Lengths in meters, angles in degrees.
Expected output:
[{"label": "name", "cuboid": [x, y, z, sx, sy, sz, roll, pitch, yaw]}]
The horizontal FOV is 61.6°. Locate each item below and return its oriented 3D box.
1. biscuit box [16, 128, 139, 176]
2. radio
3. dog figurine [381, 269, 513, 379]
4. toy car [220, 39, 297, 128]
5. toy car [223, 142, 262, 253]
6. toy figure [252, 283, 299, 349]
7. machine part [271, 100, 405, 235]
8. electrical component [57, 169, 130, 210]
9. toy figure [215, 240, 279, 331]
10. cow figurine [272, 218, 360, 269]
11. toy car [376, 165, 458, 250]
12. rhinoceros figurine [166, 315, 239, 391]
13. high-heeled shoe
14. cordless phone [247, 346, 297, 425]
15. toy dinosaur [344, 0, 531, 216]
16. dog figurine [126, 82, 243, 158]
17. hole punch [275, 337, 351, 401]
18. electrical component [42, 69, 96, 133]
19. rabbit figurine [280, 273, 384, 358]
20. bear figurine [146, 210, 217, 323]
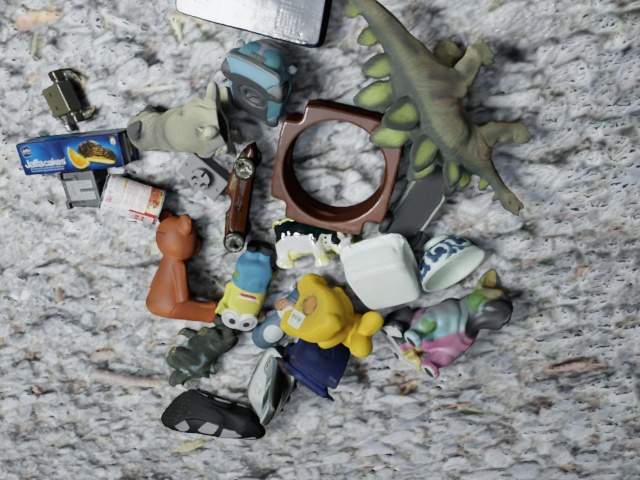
[{"label": "biscuit box", "cuboid": [-0.439, -0.159, 0.972, 0.203, 0.059, 0.062, -4, 111, 11]}, {"label": "radio", "cuboid": [-0.095, -0.385, 0.822, 0.230, 0.073, 0.131, 15, 112, 1]}, {"label": "dog figurine", "cuboid": [0.239, 0.141, 0.971, 0.219, 0.192, 0.108, -32, 103, -16]}, {"label": "toy car", "cuboid": [-0.084, -0.257, 0.849, 0.109, 0.161, 0.103, 29, 75, 6]}, {"label": "toy car", "cuboid": [-0.140, -0.073, 0.944, 0.053, 0.089, 0.202, 11, 114, 1]}, {"label": "toy figure", "cuboid": [-0.070, 0.150, 1.044, 0.064, 0.058, 0.154, 22, 119, -43]}, {"label": "machine part", "cuboid": [0.028, -0.123, 0.901, 0.202, 0.087, 0.200, 13, 113, 2]}, {"label": "electrical component", "cuboid": [-0.417, -0.099, 1.001, 0.119, 0.048, 0.074, 0, 113, 10]}, {"label": "toy figure", "cuboid": [-0.131, 0.088, 1.015, 0.082, 0.089, 0.180, 21, 105, 13]}, {"label": "cow figurine", "cuboid": [-0.001, -0.004, 0.966, 0.167, 0.068, 0.098, -5, 105, 10]}, {"label": "toy car", "cuboid": [0.169, -0.062, 0.920, 0.073, 0.056, 0.201, 33, 112, 2]}, {"label": "rhinoceros figurine", "cuboid": [-0.247, 0.231, 1.099, 0.190, 0.073, 0.112, -41, 111, 19]}, {"label": "high-heeled shoe", "cuboid": [-0.230, 0.387, 1.149, 0.145, 0.086, 0.249, 39, 141, -26]}, {"label": "cordless phone", "cuboid": [-0.097, 0.310, 1.042, 0.089, 0.184, 0.146, 25, 113, -6]}, {"label": "toy dinosaur", "cuboid": [0.160, -0.209, 0.788, 0.198, 0.105, 0.471, -41, 104, -11]}, {"label": "dog figurine", "cuboid": [-0.239, -0.176, 0.880, 0.191, 0.172, 0.121, -11, 99, 5]}, {"label": "hole punch", "cuboid": [-0.005, 0.227, 1.036, 0.142, 0.116, 0.092, 41, 104, -9]}, {"label": "electrical component", "cuboid": [-0.444, -0.249, 0.949, 0.078, 0.045, 0.102, -10, 110, 43]}, {"label": "rabbit figurine", "cuboid": [0.043, 0.147, 0.979, 0.163, 0.122, 0.173, 9, 161, 46]}, {"label": "bear figurine", "cuboid": [-0.259, 0.048, 1.015, 0.120, 0.132, 0.195, 6, 83, 42]}]
